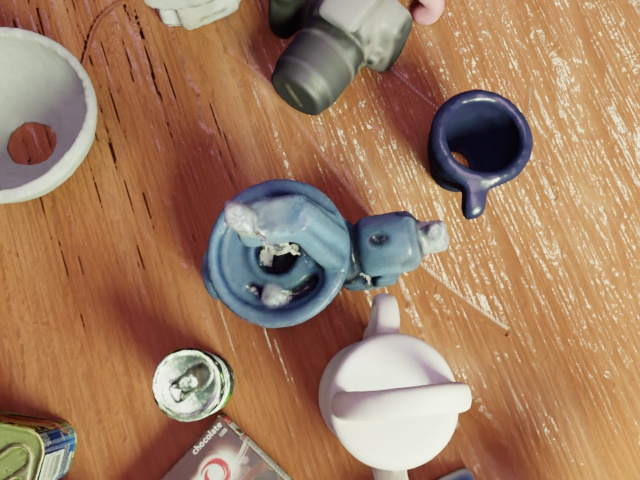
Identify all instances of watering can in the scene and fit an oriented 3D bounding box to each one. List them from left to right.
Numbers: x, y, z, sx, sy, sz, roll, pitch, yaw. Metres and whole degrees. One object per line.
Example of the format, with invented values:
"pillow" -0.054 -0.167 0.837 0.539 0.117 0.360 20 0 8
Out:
"watering can" 0.057 0.130 0.439 0.101 0.194 0.173 -23 80 -8

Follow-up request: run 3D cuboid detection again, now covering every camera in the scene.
"camera" 0.001 -0.204 0.558 0.143 0.101 0.137 35 78 4

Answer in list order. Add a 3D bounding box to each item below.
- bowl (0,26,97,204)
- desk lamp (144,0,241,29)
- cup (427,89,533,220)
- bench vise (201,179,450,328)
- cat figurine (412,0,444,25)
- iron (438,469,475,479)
"bowl" -0.283 -0.104 0.530 0.167 0.074 0.167 1 77 -4
"desk lamp" -0.126 -0.281 0.509 0.118 0.213 0.203 -24 80 -8
"cup" 0.138 -0.068 0.539 0.091 0.095 0.118 8 77 -2
"bench vise" -0.001 -0.009 0.453 0.207 0.219 0.121 -24 80 -8
"cat figurine" 0.077 -0.284 0.572 0.128 0.117 0.067 9 77 -2
"iron" 0.068 0.299 0.429 0.118 0.141 0.258 31 77 4
